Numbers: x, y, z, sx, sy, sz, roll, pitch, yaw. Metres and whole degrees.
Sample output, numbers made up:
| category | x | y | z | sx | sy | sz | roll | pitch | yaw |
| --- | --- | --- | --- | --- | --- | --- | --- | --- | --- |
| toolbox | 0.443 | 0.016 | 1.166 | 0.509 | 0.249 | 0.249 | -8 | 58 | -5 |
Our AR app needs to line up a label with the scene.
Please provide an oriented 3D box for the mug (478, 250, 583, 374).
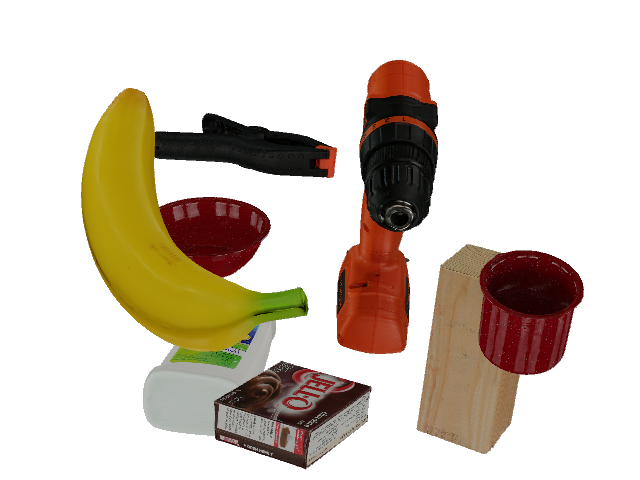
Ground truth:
| category | x | y | z | sx | sy | sz | roll | pitch | yaw |
| --- | --- | --- | --- | --- | --- | --- | --- | --- | --- |
| mug | 0.185 | 0.062 | 0.992 | 0.093 | 0.081 | 0.117 | -12 | 41 | -14 |

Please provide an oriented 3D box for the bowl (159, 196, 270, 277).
| category | x | y | z | sx | sy | sz | roll | pitch | yaw |
| --- | --- | --- | --- | --- | --- | --- | --- | --- | --- |
| bowl | -0.143 | 0.004 | 1.331 | 0.162 | 0.055 | 0.162 | 1 | 28 | -1 |

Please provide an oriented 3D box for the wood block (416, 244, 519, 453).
| category | x | y | z | sx | sy | sz | roll | pitch | yaw |
| --- | --- | --- | --- | --- | --- | --- | --- | --- | --- |
| wood block | 0.178 | 0.122 | 1.211 | 0.090 | 0.206 | 0.090 | 16 | 23 | 24 |

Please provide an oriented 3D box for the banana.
| category | x | y | z | sx | sy | sz | roll | pitch | yaw |
| --- | --- | --- | --- | --- | --- | --- | --- | --- | --- |
| banana | -0.079 | -0.006 | 0.513 | 0.069 | 0.037 | 0.198 | -27 | 48 | -15 |

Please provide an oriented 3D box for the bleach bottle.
| category | x | y | z | sx | sy | sz | roll | pitch | yaw |
| --- | --- | --- | --- | --- | --- | --- | --- | --- | --- |
| bleach bottle | -0.106 | 0.114 | 1.124 | 0.102 | 0.068 | 0.250 | 7 | 20 | 4 |

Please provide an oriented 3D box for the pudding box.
| category | x | y | z | sx | sy | sz | roll | pitch | yaw |
| --- | --- | --- | --- | --- | --- | --- | --- | --- | --- |
| pudding box | -0.022 | 0.141 | 0.882 | 0.090 | 0.039 | 0.113 | 11 | 19 | 26 |

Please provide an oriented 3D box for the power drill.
| category | x | y | z | sx | sy | sz | roll | pitch | yaw |
| --- | --- | --- | --- | --- | --- | --- | --- | --- | --- |
| power drill | 0.048 | -0.012 | 0.759 | 0.057 | 0.188 | 0.184 | 8 | 36 | 1 |

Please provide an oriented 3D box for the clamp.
| category | x | y | z | sx | sy | sz | roll | pitch | yaw |
| --- | --- | --- | --- | --- | --- | --- | --- | --- | --- |
| clamp | -0.072 | -0.085 | 0.985 | 0.172 | 0.039 | 0.120 | 13 | 27 | 29 |
